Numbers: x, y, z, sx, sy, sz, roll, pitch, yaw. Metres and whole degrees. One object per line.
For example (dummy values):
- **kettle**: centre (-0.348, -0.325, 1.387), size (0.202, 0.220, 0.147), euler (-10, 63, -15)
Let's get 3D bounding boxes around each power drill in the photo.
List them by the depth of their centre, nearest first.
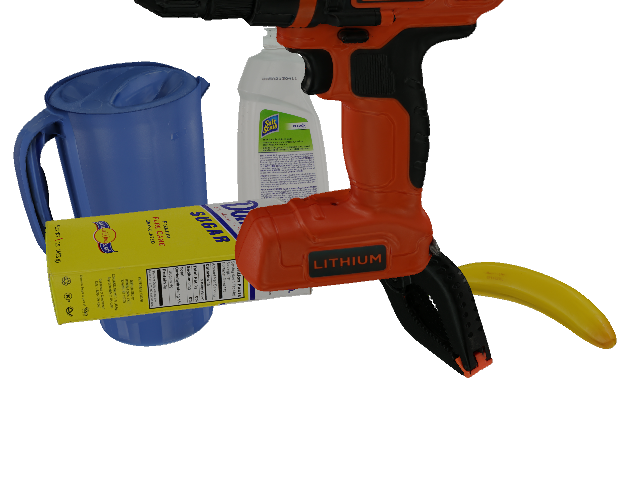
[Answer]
- **power drill**: centre (-0.003, -0.067, 0.525), size (0.184, 0.188, 0.057), euler (-5, 33, -15)

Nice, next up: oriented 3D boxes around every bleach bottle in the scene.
- **bleach bottle**: centre (-0.034, -0.089, 1.092), size (0.102, 0.251, 0.068), euler (-5, 16, -20)

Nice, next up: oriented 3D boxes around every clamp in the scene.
- **clamp**: centre (0.072, 0.014, 0.867), size (0.036, 0.210, 0.165), euler (-27, -22, -27)

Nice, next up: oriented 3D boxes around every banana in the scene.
- **banana**: centre (0.205, 0.058, 1.064), size (0.198, 0.069, 0.037), euler (14, -36, 27)

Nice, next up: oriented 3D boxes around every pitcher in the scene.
- **pitcher**: centre (-0.170, -0.027, 0.955), size (0.149, 0.243, 0.145), euler (-1, 27, 5)

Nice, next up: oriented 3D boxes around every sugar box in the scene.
- **sugar box**: centre (-0.101, 0.011, 0.751), size (0.176, 0.048, 0.093), euler (-9, 27, -12)
